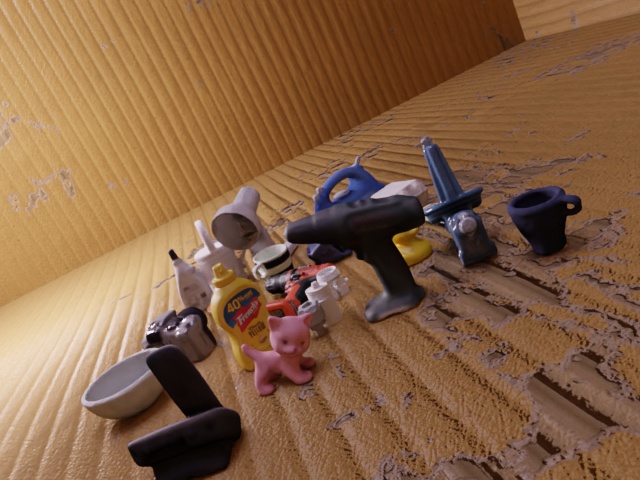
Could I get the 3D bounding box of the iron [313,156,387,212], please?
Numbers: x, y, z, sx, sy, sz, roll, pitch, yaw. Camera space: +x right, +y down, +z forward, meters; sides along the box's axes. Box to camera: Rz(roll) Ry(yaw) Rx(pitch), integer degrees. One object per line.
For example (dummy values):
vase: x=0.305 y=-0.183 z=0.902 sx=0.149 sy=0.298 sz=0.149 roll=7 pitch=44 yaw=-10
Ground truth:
iron: x=0.056 y=-0.118 z=1.567 sx=0.259 sy=0.141 sz=0.118 roll=-36 pitch=19 yaw=-30

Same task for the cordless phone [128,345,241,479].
cordless phone: x=-0.206 y=0.234 z=0.786 sx=0.147 sy=0.185 sz=0.094 roll=-24 pitch=16 yaw=5

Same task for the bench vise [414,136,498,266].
bench vise: x=0.246 y=-0.080 z=1.020 sx=0.121 sy=0.220 sz=0.207 roll=-28 pitch=16 yaw=-8

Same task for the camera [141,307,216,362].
camera: x=-0.286 y=0.188 z=1.202 sx=0.142 sy=0.101 sz=0.137 roll=-17 pitch=18 yaw=28

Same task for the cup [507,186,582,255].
cup: x=0.365 y=-0.027 z=0.904 sx=0.092 sy=0.095 sz=0.117 roll=-37 pitch=20 yaw=-33

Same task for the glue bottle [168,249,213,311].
glue bottle: x=-0.326 y=0.097 z=1.413 sx=0.078 sy=0.173 sz=0.037 roll=-25 pitch=16 yaw=2

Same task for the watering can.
watering can: x=-0.280 y=0.041 z=1.480 sx=0.173 sy=0.194 sz=0.100 roll=-36 pitch=19 yaw=-30

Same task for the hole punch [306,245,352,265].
hole punch: x=0.012 y=0.005 z=1.340 sx=0.101 sy=0.091 sz=0.108 roll=-25 pitch=16 yaw=2

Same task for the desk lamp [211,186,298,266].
desk lamp: x=-0.171 y=-0.023 z=1.481 sx=0.117 sy=0.214 sz=0.203 roll=-19 pitch=18 yaw=23

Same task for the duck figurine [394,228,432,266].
duck figurine: x=0.160 y=0.004 z=1.131 sx=0.104 sy=0.086 sz=0.077 roll=-22 pitch=17 yaw=12

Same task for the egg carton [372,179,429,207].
egg carton: x=0.195 y=-0.099 z=1.428 sx=0.107 sy=0.069 sz=0.149 roll=-35 pitch=19 yaw=-30

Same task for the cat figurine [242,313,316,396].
cat figurine: x=-0.061 y=0.167 z=0.897 sx=0.127 sy=0.118 sz=0.067 roll=-21 pitch=17 yaw=14

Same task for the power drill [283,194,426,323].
power drill: x=0.080 y=0.027 z=0.959 sx=0.229 sy=0.209 sz=0.075 roll=-23 pitch=17 yaw=10

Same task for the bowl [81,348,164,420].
bowl: x=-0.347 y=0.278 z=1.059 sx=0.167 sy=0.075 sz=0.167 roll=-24 pitch=16 yaw=8
